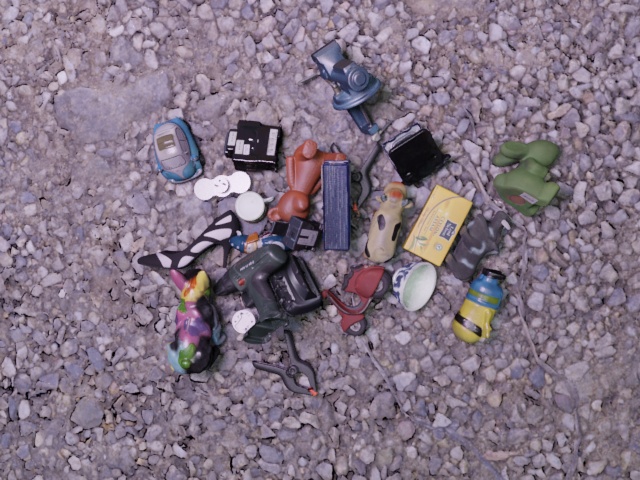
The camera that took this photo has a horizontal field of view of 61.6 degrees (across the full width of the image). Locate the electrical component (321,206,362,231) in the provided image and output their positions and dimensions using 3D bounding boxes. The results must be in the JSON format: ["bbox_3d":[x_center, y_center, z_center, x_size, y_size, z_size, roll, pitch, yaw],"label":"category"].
[{"bbox_3d":[0.054,-0.064,1.276,0.102,0.078,0.045,30,87,3],"label":"electrical component"}]

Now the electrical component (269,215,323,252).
[{"bbox_3d":[-0.054,-0.017,1.240,0.048,0.119,0.074,30,102,44],"label":"electrical component"}]

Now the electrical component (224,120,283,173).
[{"bbox_3d":[-0.161,-0.224,1.286,0.134,0.058,0.115,6,68,3],"label":"electrical component"}]

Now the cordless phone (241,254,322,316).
[{"bbox_3d":[-0.100,0.131,1.272,0.184,0.088,0.147,-33,62,12],"label":"cordless phone"}]

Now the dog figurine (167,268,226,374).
[{"bbox_3d":[-0.294,0.172,1.233,0.109,0.191,0.219,2,119,10],"label":"dog figurine"}]

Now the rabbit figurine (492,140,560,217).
[{"bbox_3d":[0.481,-0.164,1.251,0.159,0.121,0.170,29,73,10],"label":"rabbit figurine"}]

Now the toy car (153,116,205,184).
[{"bbox_3d":[-0.350,-0.221,1.292,0.109,0.103,0.161,-16,90,2],"label":"toy car"}]

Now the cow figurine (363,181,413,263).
[{"bbox_3d":[0.154,-0.041,1.246,0.085,0.127,0.194,15,93,1],"label":"cow figurine"}]

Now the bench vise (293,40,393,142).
[{"bbox_3d":[0.071,-0.335,1.248,0.129,0.224,0.240,-41,120,-14],"label":"bench vise"}]

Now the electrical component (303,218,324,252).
[{"bbox_3d":[-0.003,-0.004,1.307,0.063,0.021,0.094,34,91,3],"label":"electrical component"}]

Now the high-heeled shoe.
[{"bbox_3d":[-0.318,-0.002,1.299,0.249,0.086,0.145,1,87,-1],"label":"high-heeled shoe"}]

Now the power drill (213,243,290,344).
[{"bbox_3d":[-0.152,0.130,1.224,0.232,0.086,0.207,-40,45,26],"label":"power drill"}]

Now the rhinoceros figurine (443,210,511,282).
[{"bbox_3d":[0.369,0.008,1.258,0.112,0.073,0.190,36,92,5],"label":"rhinoceros figurine"}]

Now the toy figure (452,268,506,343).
[{"bbox_3d":[0.371,0.153,1.254,0.089,0.082,0.180,18,98,23],"label":"toy figure"}]

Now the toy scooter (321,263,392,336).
[{"bbox_3d":[0.077,0.126,1.276,0.135,0.075,0.183,29,95,5],"label":"toy scooter"}]

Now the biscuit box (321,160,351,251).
[{"bbox_3d":[0.038,-0.076,1.208,0.063,0.059,0.202,2,109,7],"label":"biscuit box"}]

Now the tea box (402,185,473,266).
[{"bbox_3d":[0.274,-0.033,1.267,0.098,0.068,0.169,26,90,4],"label":"tea box"}]

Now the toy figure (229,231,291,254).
[{"bbox_3d":[-0.137,0.005,1.279,0.154,0.058,0.064,-5,101,-16],"label":"toy figure"}]

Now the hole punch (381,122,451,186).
[{"bbox_3d":[0.219,-0.204,1.272,0.142,0.092,0.115,-33,119,5],"label":"hole punch"}]

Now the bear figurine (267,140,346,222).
[{"bbox_3d":[-0.037,-0.123,1.260,0.120,0.132,0.195,22,84,-25],"label":"bear figurine"}]
